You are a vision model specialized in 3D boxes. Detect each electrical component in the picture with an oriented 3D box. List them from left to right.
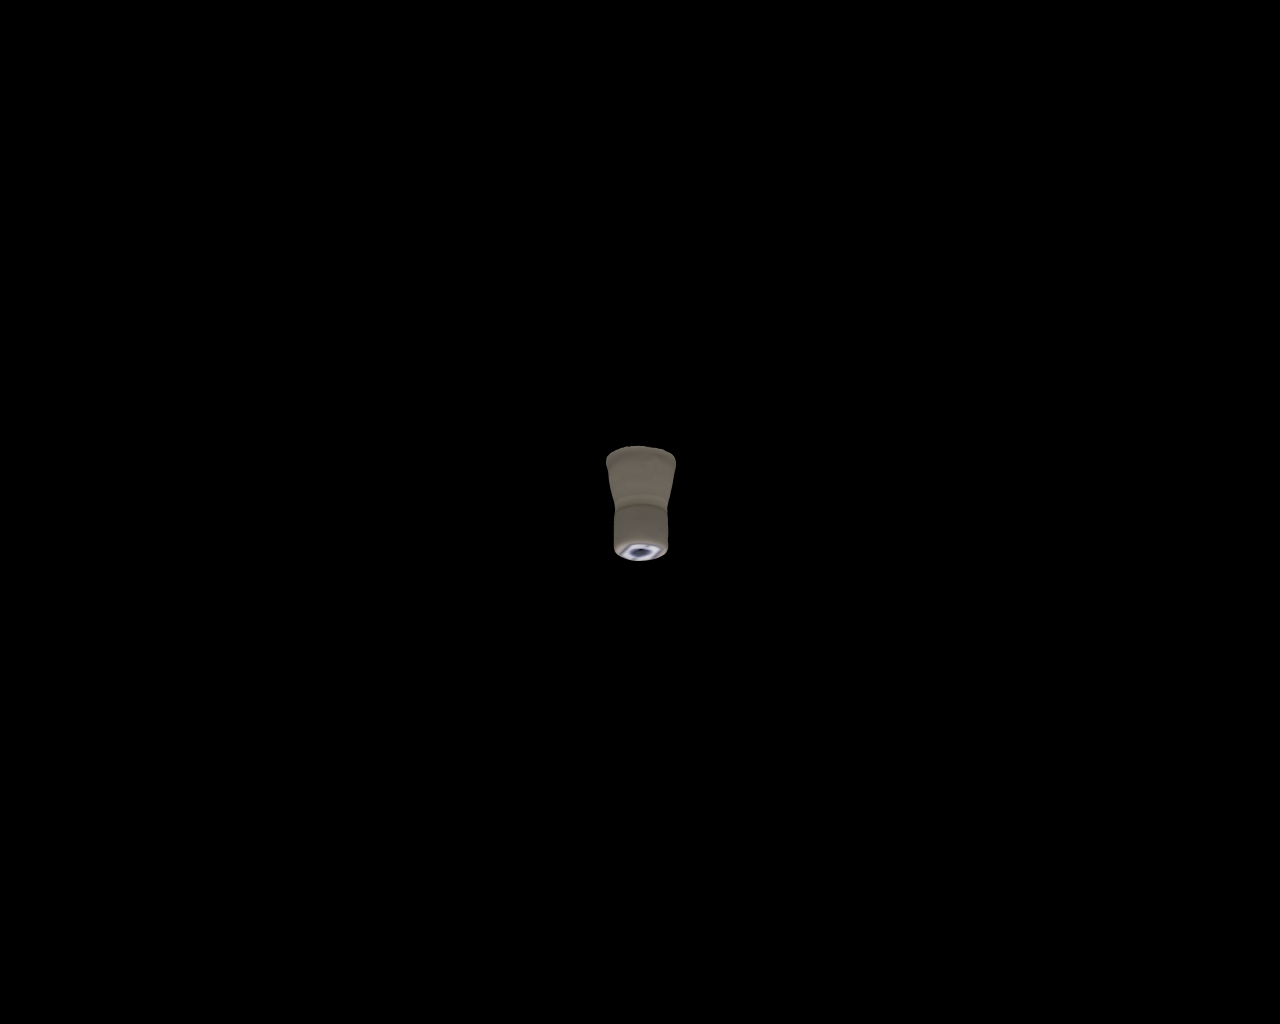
[{"bbox_3d":[0.001,-0.003,0.650,0.044,0.065,0.044,0,-24,0],"label":"electrical component"}]
